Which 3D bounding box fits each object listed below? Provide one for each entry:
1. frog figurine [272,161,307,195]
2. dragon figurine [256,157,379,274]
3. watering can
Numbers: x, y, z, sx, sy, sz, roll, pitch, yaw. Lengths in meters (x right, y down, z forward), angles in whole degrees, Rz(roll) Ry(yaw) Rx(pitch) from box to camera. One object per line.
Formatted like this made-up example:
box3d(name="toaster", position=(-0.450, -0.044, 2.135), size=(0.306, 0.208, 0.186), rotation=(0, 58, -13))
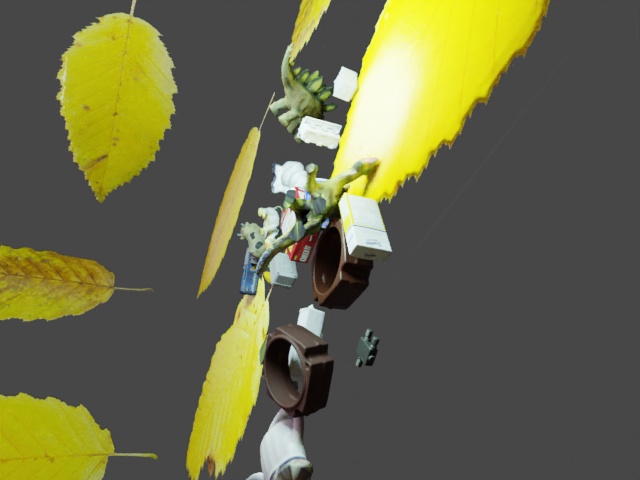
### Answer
box3d(name="frog figurine", position=(-0.088, -0.217, 1.857), size=(0.159, 0.139, 0.121), rotation=(5, -19, 34))
box3d(name="dragon figurine", position=(0.004, -0.068, 1.356), size=(0.124, 0.405, 0.243), rotation=(49, 23, 25))
box3d(name="watering can", position=(-0.116, 0.606, 1.375), size=(0.103, 0.343, 0.228), rotation=(19, 17, -23))
